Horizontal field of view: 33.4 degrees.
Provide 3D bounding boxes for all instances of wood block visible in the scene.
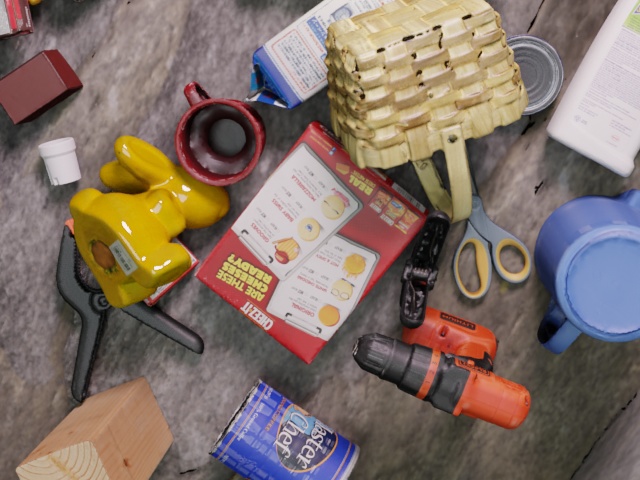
[{"bbox_3d":[-0.240,0.235,1.177,0.090,0.206,0.091,-22,97,10],"label":"wood block"}]

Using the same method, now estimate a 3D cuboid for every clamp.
[{"bbox_3d":[0.108,0.027,1.121,0.039,0.171,0.120,21,93,0],"label":"clamp"},{"bbox_3d":[-0.252,0.077,1.231,0.164,0.036,0.210,-29,95,2],"label":"clamp"}]

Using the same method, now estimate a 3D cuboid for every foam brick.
[{"bbox_3d":[-0.315,-0.170,1.184,0.078,0.053,0.051,-31,96,10],"label":"foam brick"}]

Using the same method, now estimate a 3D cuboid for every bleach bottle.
[{"bbox_3d":[0.338,-0.198,1.103,0.102,0.068,0.251,29,100,-1],"label":"bleach bottle"}]

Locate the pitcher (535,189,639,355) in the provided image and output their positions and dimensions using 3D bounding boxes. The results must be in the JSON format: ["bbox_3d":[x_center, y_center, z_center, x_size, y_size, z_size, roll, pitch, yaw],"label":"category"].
[{"bbox_3d":[0.278,0.037,1.062,0.145,0.242,0.149,-11,94,11],"label":"pitcher"}]

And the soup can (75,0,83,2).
[{"bbox_3d":[-0.239,-0.311,1.141,0.102,0.068,0.068,-34,96,12],"label":"soup can"}]

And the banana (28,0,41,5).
[{"bbox_3d":[-0.329,-0.356,1.146,0.037,0.070,0.198,-13,115,-33],"label":"banana"}]

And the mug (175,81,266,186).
[{"bbox_3d":[-0.110,-0.120,1.157,0.093,0.081,0.117,-34,96,11],"label":"mug"}]

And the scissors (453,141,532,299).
[{"bbox_3d":[0.189,-0.032,1.175,0.096,0.016,0.202,3,101,4],"label":"scissors"}]

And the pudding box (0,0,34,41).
[{"bbox_3d":[-0.368,-0.261,1.160,0.114,0.039,0.090,-3,101,31],"label":"pudding box"}]

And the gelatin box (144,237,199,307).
[{"bbox_3d":[-0.193,0.018,1.205,0.073,0.030,0.089,-43,95,-19],"label":"gelatin box"}]

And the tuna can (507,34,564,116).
[{"bbox_3d":[0.215,-0.175,1.135,0.086,0.033,0.086,1,101,6],"label":"tuna can"}]

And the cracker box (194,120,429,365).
[{"bbox_3d":[-0.008,0.001,1.175,0.164,0.072,0.214,38,104,-1],"label":"cracker box"}]

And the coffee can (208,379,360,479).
[{"bbox_3d":[-0.040,0.239,1.208,0.140,0.102,0.103,35,102,-1],"label":"coffee can"}]

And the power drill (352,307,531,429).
[{"bbox_3d":[0.124,0.125,1.125,0.184,0.187,0.057,23,104,0],"label":"power drill"}]
